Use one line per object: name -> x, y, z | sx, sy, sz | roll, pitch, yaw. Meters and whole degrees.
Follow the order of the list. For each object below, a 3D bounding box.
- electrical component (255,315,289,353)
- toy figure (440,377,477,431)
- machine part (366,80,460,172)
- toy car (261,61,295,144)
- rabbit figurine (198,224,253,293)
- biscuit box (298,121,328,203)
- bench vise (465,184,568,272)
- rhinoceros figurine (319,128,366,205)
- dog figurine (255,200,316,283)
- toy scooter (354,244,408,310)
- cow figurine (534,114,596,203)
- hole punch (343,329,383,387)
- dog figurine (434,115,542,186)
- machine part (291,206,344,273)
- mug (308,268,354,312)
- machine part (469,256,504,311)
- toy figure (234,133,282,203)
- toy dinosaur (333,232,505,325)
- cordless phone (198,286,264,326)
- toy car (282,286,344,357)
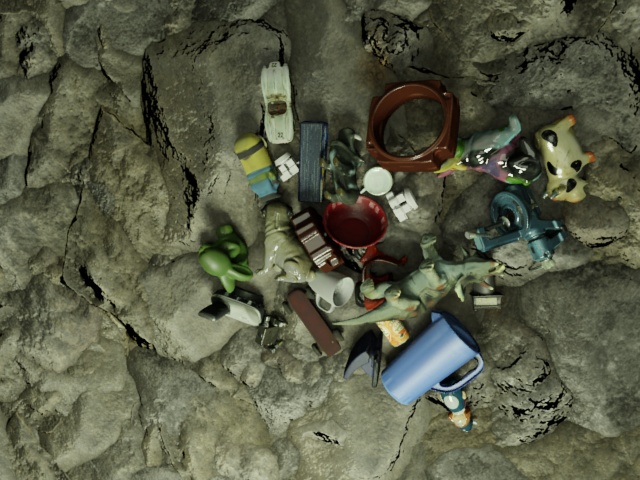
electrical component -> -0.130, 0.252, 1.449 | 0.045, 0.078, 0.102 | 24, 98, 30
toy figure -> 0.355, 0.433, 1.397 | 0.058, 0.064, 0.154 | -25, 95, -31
machine part -> 0.214, -0.263, 1.247 | 0.201, 0.087, 0.201 | 4, 81, 27
toy car -> -0.105, -0.343, 1.348 | 0.074, 0.056, 0.201 | -3, 99, 11
rabbit figurine -> -0.255, 0.057, 1.383 | 0.121, 0.170, 0.159 | -35, 91, 14
biscuit box -> -0.017, -0.197, 1.355 | 0.063, 0.059, 0.202 | 5, 101, 11
bench vise -> 0.447, -0.019, 1.249 | 0.241, 0.129, 0.223 | -15, 89, -22
rhinoceros figurine -> 0.063, -0.179, 1.311 | 0.112, 0.073, 0.190 | 0, 85, -33
dog figurine -> -0.075, 0.002, 1.360 | 0.173, 0.121, 0.190 | 11, 100, 18
toy scooter -> 0.155, 0.088, 1.366 | 0.135, 0.075, 0.183 | 0, 95, 8
cow figurine -> 0.559, -0.175, 1.243 | 0.127, 0.085, 0.194 | -28, 96, 8
hole punch -> 0.115, 0.299, 1.382 | 0.092, 0.142, 0.115 | 11, 113, 12
dog figurine -> 0.380, -0.183, 1.260 | 0.219, 0.108, 0.191 | -26, 81, 18
machine part -> -0.003, -0.004, 1.331 | 0.056, 0.179, 0.179 | -32, 93, 10
mug -> 0.020, 0.124, 1.384 | 0.107, 0.081, 0.109 | 28, 107, 40
machine part -> 0.413, 0.108, 1.342 | 0.084, 0.039, 0.138 | -6, 100, 19
toy figure -> -0.156, -0.185, 1.366 | 0.082, 0.089, 0.180 | -19, 93, 7
toy dinosaur -> 0.237, 0.123, 1.294 | 0.405, 0.131, 0.192 | -34, 125, 17
cordless phone -> -0.228, 0.186, 1.393 | 0.147, 0.184, 0.088 | 20, 98, 6
toy car -> -0.016, 0.216, 1.427 | 0.089, 0.053, 0.202 | -36, 89, 0
